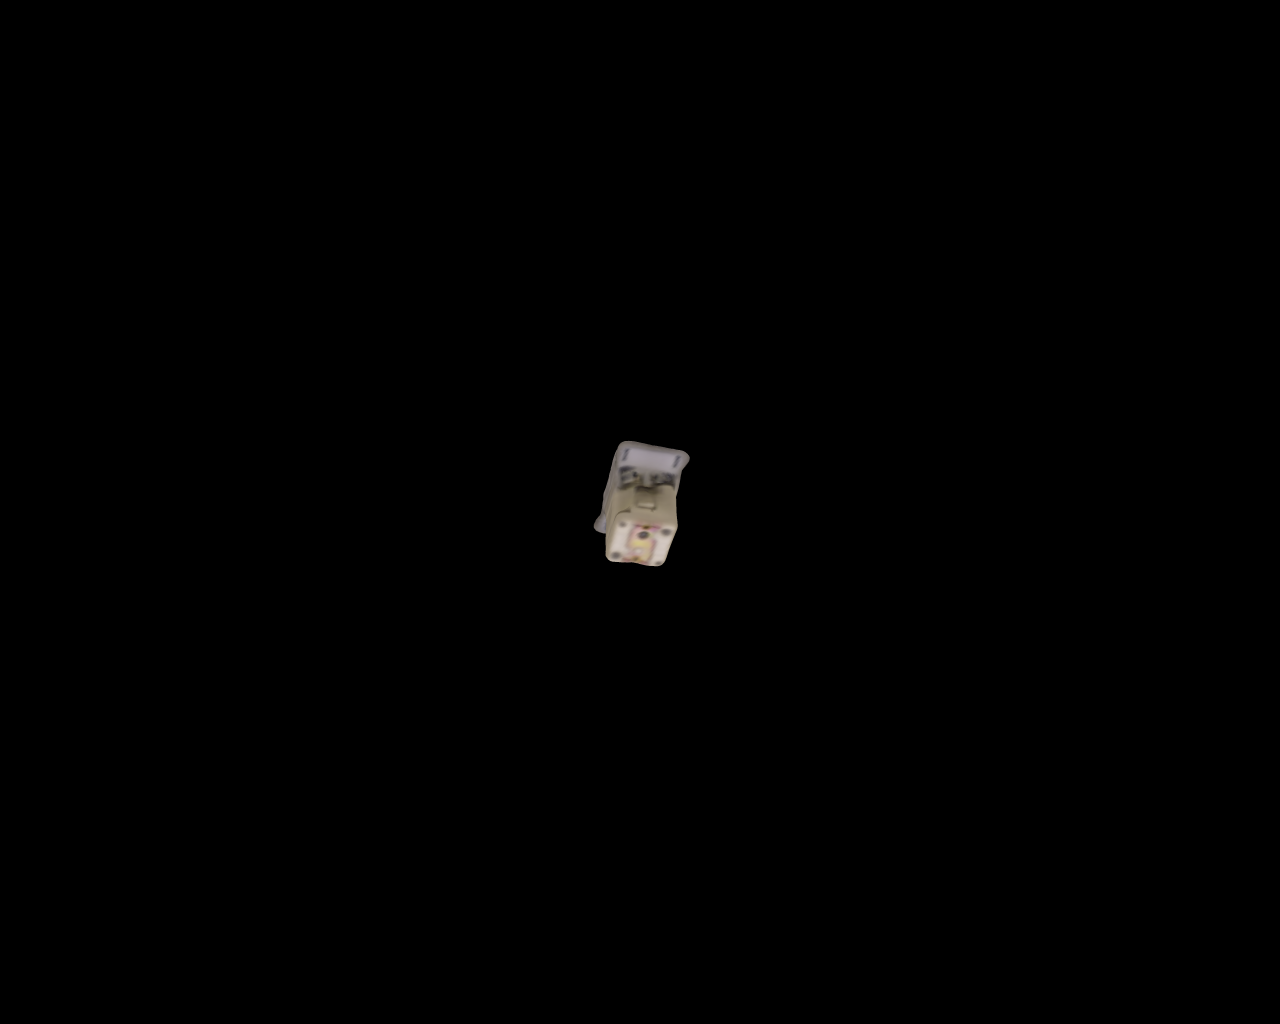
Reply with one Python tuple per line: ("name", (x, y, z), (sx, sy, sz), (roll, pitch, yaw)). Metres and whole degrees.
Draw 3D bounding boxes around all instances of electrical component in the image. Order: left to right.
("electrical component", (0.001, -0.003, 0.650), (0.042, 0.064, 0.080), (8, -43, -8))
